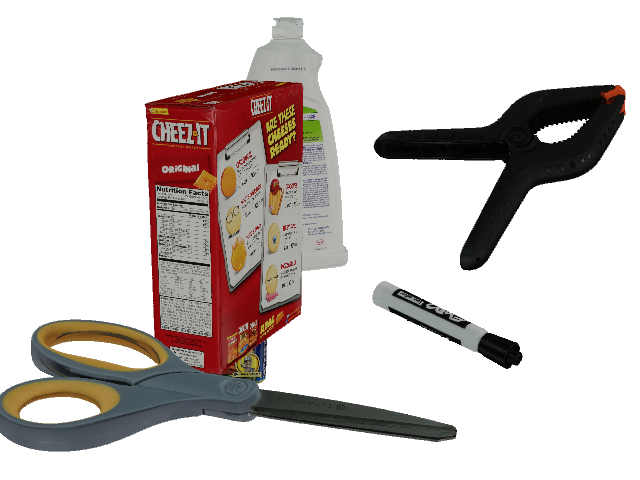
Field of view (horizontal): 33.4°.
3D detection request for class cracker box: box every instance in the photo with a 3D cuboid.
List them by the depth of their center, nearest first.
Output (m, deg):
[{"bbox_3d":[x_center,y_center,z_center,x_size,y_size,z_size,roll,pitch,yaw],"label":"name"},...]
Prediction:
[{"bbox_3d":[-0.076,-0.018,0.891,0.072,0.214,0.164,6,16,22],"label":"cracker box"}]

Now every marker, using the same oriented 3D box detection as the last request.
[{"bbox_3d":[0.087,0.058,0.740,0.121,0.020,0.020,25,16,37],"label":"marker"}]

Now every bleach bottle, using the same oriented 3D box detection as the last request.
[{"bbox_3d":[-0.024,-0.097,1.079,0.102,0.251,0.068,-5,16,-19],"label":"bleach bottle"}]

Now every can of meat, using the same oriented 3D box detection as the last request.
[{"bbox_3d":[-0.109,0.115,1.203,0.102,0.084,0.057,2,14,2],"label":"can of meat"}]

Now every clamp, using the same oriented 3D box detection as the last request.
[{"bbox_3d":[0.167,-0.066,0.889,0.210,0.164,0.036,-21,-39,-2],"label":"clamp"}]

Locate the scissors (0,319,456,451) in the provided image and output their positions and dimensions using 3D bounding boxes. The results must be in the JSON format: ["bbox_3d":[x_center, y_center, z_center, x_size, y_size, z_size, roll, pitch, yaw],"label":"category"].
[{"bbox_3d":[-0.052,0.076,0.457,0.202,0.016,0.096,15,30,24],"label":"scissors"}]
